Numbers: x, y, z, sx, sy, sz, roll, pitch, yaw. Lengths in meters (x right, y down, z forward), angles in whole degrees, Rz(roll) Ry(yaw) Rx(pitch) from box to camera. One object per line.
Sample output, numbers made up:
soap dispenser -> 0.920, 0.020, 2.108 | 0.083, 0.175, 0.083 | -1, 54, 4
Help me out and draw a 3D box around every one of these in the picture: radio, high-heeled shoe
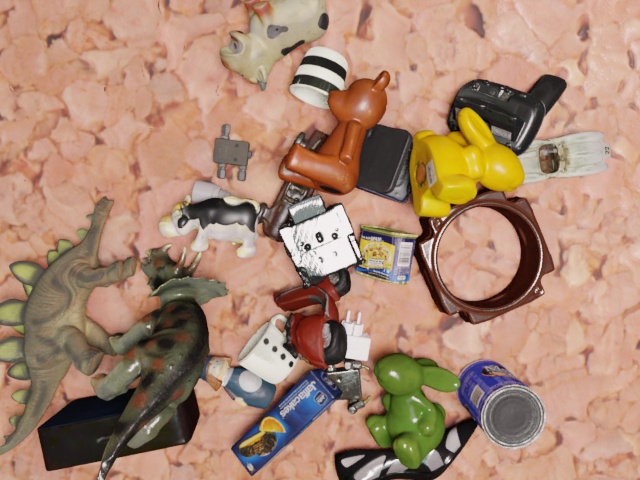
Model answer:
radio -> -0.320, 0.296, 0.883 | 0.230, 0.131, 0.073 | -10, 94, -1
high-heeled shoe -> 0.149, 0.363, 0.945 | 0.249, 0.086, 0.145 | -39, 62, -16

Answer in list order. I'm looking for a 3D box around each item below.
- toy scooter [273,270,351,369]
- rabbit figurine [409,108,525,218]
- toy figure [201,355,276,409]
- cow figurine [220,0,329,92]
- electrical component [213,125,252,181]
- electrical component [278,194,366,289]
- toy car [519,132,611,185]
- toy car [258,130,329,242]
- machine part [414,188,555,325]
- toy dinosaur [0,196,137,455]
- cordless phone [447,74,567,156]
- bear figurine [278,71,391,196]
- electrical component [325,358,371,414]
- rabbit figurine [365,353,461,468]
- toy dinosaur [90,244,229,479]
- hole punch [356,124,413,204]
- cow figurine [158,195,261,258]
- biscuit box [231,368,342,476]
toy scooter -> -0.020, 0.127, 0.891 | 0.135, 0.075, 0.184 | -5, 53, 16
rabbit figurine -> 0.231, -0.114, 0.840 | 0.173, 0.121, 0.162 | -1, 63, -10
toy figure -> -0.151, 0.236, 0.921 | 0.154, 0.064, 0.057 | 28, 111, -6
cow figurine -> -0.074, -0.329, 0.871 | 0.195, 0.086, 0.127 | -30, 129, -12
electrical component -> -0.148, -0.149, 0.916 | 0.063, 0.021, 0.094 | 5, 92, -2
electrical component -> -0.002, -0.003, 0.864 | 0.115, 0.058, 0.134 | -25, 93, -3
toy car -> 0.395, -0.138, 0.912 | 0.202, 0.056, 0.073 | -8, 93, -1
toy car -> -0.035, -0.090, 0.909 | 0.089, 0.053, 0.202 | 29, 94, 0
machine part -> 0.271, 0.026, 0.905 | 0.201, 0.087, 0.201 | -23, 93, -1
toy dinosaur -> -0.436, 0.149, 0.891 | 0.199, 0.105, 0.471 | 14, 85, 6
cordless phone -> 0.317, -0.236, 0.899 | 0.147, 0.088, 0.184 | 31, 64, 29
bear figurine -> 0.027, -0.173, 0.830 | 0.132, 0.120, 0.195 | 17, 87, -11
electrical component -> 0.048, 0.247, 0.932 | 0.078, 0.045, 0.102 | 1, 93, -3
rabbit figurine -> 0.153, 0.259, 0.887 | 0.159, 0.121, 0.170 | -23, 109, -17
toy dinosaur -> -0.223, 0.161, 0.793 | 0.192, 0.405, 0.131 | -42, 120, 13
hole punch -> 0.106, -0.128, 0.899 | 0.116, 0.092, 0.142 | 22, 95, 35
cow figurine -> -0.181, -0.033, 0.871 | 0.167, 0.068, 0.098 | 8, 126, -1
biscuit box -> -0.055, 0.304, 0.908 | 0.202, 0.059, 0.063 | -45, 74, 7
